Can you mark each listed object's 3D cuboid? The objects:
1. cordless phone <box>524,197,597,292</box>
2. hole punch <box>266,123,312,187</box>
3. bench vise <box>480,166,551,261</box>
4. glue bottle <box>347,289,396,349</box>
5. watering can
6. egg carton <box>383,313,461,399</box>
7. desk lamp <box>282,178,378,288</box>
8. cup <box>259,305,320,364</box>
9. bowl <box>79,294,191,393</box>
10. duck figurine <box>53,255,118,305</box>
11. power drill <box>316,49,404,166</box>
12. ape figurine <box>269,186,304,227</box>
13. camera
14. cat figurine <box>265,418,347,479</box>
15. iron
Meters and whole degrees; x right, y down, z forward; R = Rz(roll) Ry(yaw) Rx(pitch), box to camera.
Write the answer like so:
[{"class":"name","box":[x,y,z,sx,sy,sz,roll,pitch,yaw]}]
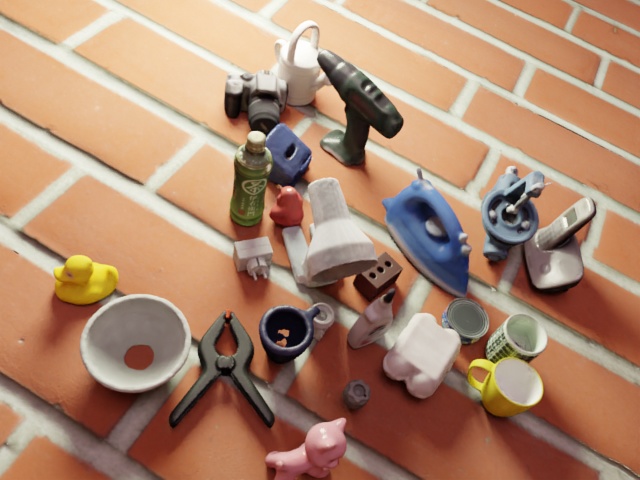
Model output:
[{"class":"cordless phone","box":[0.498,0.011,1.158,0.094,0.185,0.147,6,55,-9]},{"class":"hole punch","box":[-0.072,-0.178,1.209,0.101,0.091,0.109,27,54,6]},{"class":"bench vise","box":[0.391,-0.089,1.179,0.121,0.220,0.207,3,56,-11]},{"class":"glue bottle","box":[0.099,0.130,0.988,0.078,0.173,0.037,-23,64,-26]},{"class":"watering can","box":[-0.036,-0.409,1.312,0.173,0.194,0.101,24,54,4]},{"class":"egg carton","box":[0.183,0.205,1.021,0.107,0.069,0.150,34,55,11]},{"class":"desk lamp","box":[0.009,0.004,1.028,0.118,0.213,0.203,-9,59,-19]},{"class":"cup","box":[-0.053,0.163,0.977,0.118,0.095,0.091,-33,69,-30]},{"class":"bowl","box":[-0.292,0.176,0.923,0.167,0.075,0.167,6,55,-9]},{"class":"duck figurine","box":[-0.399,0.058,0.971,0.105,0.086,0.077,-9,59,-19]},{"class":"power drill","box":[0.066,-0.270,1.233,0.229,0.208,0.076,38,56,13]},{"class":"ape figurine","box":[-0.063,-0.072,1.138,0.078,0.092,0.076,-24,65,-26]},{"class":"camera","box":[-0.140,-0.306,1.274,0.143,0.101,0.136,3,56,-12]},{"class":"cat figurine","box":[-0.014,0.321,0.864,0.128,0.118,0.067,-16,61,-22]},{"class":"iron","box":[0.238,-0.019,1.143,0.119,0.141,0.258,-22,64,-25]}]
